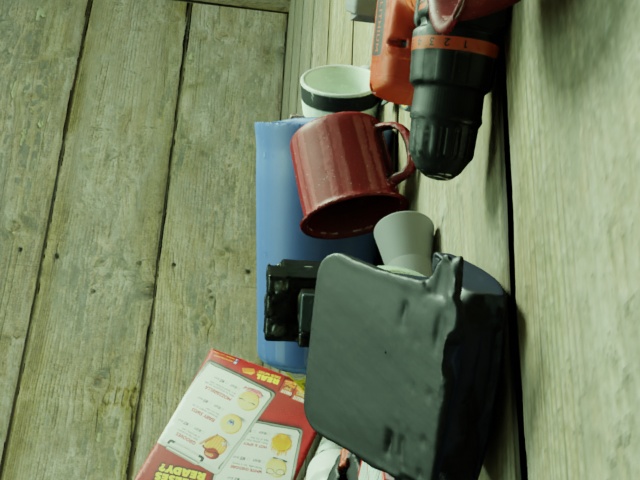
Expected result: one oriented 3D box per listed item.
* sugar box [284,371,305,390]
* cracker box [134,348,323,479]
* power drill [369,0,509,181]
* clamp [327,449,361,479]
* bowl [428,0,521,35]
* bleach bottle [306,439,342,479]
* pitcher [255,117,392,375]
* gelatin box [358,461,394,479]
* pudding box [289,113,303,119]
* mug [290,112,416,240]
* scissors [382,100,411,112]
[{"bbox_3d":[-0.008,0.083,1.237,0.093,0.048,0.176,54,-151,-50],"label":"sugar box"},{"bbox_3d":[-0.097,0.246,1.222,0.072,0.164,0.213,93,-160,-49],"label":"cracker box"},{"bbox_3d":[0.076,-0.131,0.700,0.188,0.057,0.184,-153,72,-81],"label":"power drill"},{"bbox_3d":[0.022,0.254,0.816,0.165,0.036,0.210,-29,35,46],"label":"clamp"},{"bbox_3d":[0.096,-0.180,0.529,0.162,0.055,0.162,-175,91,-85],"label":"bowl"},{"bbox_3d":[0.008,0.287,0.950,0.250,0.068,0.103,-87,7,-50],"label":"bleach bottle"},{"bbox_3d":[-0.007,0.001,1.048,0.149,0.145,0.243,-19,-67,-73],"label":"pitcher"},{"bbox_3d":[0.050,0.176,0.781,0.089,0.030,0.073,-94,12,-60],"label":"gelatin box"},{"bbox_3d":[0.004,-0.085,1.230,0.039,0.090,0.113,-119,34,-84],"label":"pudding box"},{"bbox_3d":[0.030,-0.060,0.897,0.117,0.093,0.081,-26,66,32],"label":"mug"},{"bbox_3d":[0.075,-0.157,0.941,0.202,0.016,0.096,-108,26,-77],"label":"scissors"}]
